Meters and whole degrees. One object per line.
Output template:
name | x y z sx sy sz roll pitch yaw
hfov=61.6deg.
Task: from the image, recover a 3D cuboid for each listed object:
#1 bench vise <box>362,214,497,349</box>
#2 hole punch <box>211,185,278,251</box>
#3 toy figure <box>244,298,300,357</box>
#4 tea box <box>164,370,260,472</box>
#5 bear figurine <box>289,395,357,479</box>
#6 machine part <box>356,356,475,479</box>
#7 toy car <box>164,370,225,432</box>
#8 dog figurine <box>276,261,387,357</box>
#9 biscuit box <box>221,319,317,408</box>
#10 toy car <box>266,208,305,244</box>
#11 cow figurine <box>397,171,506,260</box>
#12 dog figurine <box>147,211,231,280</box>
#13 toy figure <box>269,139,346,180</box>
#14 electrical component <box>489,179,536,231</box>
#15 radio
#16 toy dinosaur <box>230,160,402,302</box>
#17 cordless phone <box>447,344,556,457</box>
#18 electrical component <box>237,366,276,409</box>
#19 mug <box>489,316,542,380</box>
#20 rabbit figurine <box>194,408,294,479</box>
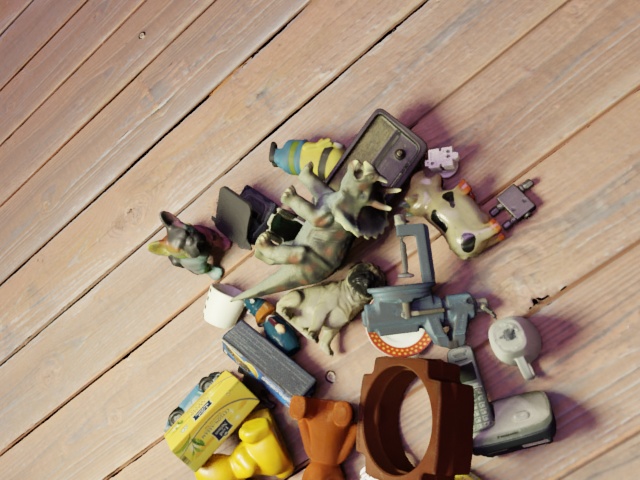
bench vise | 0.178 0.071 0.940 0.224 0.129 0.240 -8 84 12
hole punch | -0.168 -0.056 1.200 0.142 0.092 0.115 34 121 27
toy figure | -0.101 0.172 1.105 0.155 0.058 0.064 50 120 24
tea box | -0.205 0.337 1.016 0.169 0.068 0.098 -45 14 -20
bear figurine | 0.003 0.383 0.958 0.120 0.131 0.196 5 72 18
machine part | 0.154 0.296 0.883 0.201 0.087 0.201 -17 64 56
toy car | -0.233 0.352 1.108 0.103 0.109 0.161 43 85 6
dog figurine | 0.019 0.105 1.055 0.173 0.121 0.190 34 78 27
biscuit box | -0.101 0.246 1.049 0.203 0.059 0.063 35 56 20
toy car | -0.033 -0.001 1.124 0.202 0.056 0.073 31 97 31
cow figurine | 0.232 -0.049 0.991 0.127 0.085 0.195 -36 64 7
dog figurine | -0.302 0.004 1.165 0.192 0.219 0.108 17 81 29
toy figure | -0.022 -0.170 1.151 0.180 0.082 0.089 4 98 20
electrical component | 0.354 -0.065 0.965 0.094 0.021 0.063 -42 62 10
radio | 0.099 -0.126 1.056 0.131 0.073 0.229 36 94 2
toy dinosaur | -0.006 0.003 0.994 0.192 0.131 0.404 32 118 2
cordless phone | 0.291 0.249 0.882 0.147 0.088 0.184 -24 54 20
electrical component | -0.123 0.288 1.097 0.102 0.045 0.078 19 113 32
mug | 0.315 0.172 0.870 0.081 0.107 0.109 -20 66 22
rabbit figurine | -0.147 0.423 1.020 0.173 0.122 0.162 -23 99 -10
